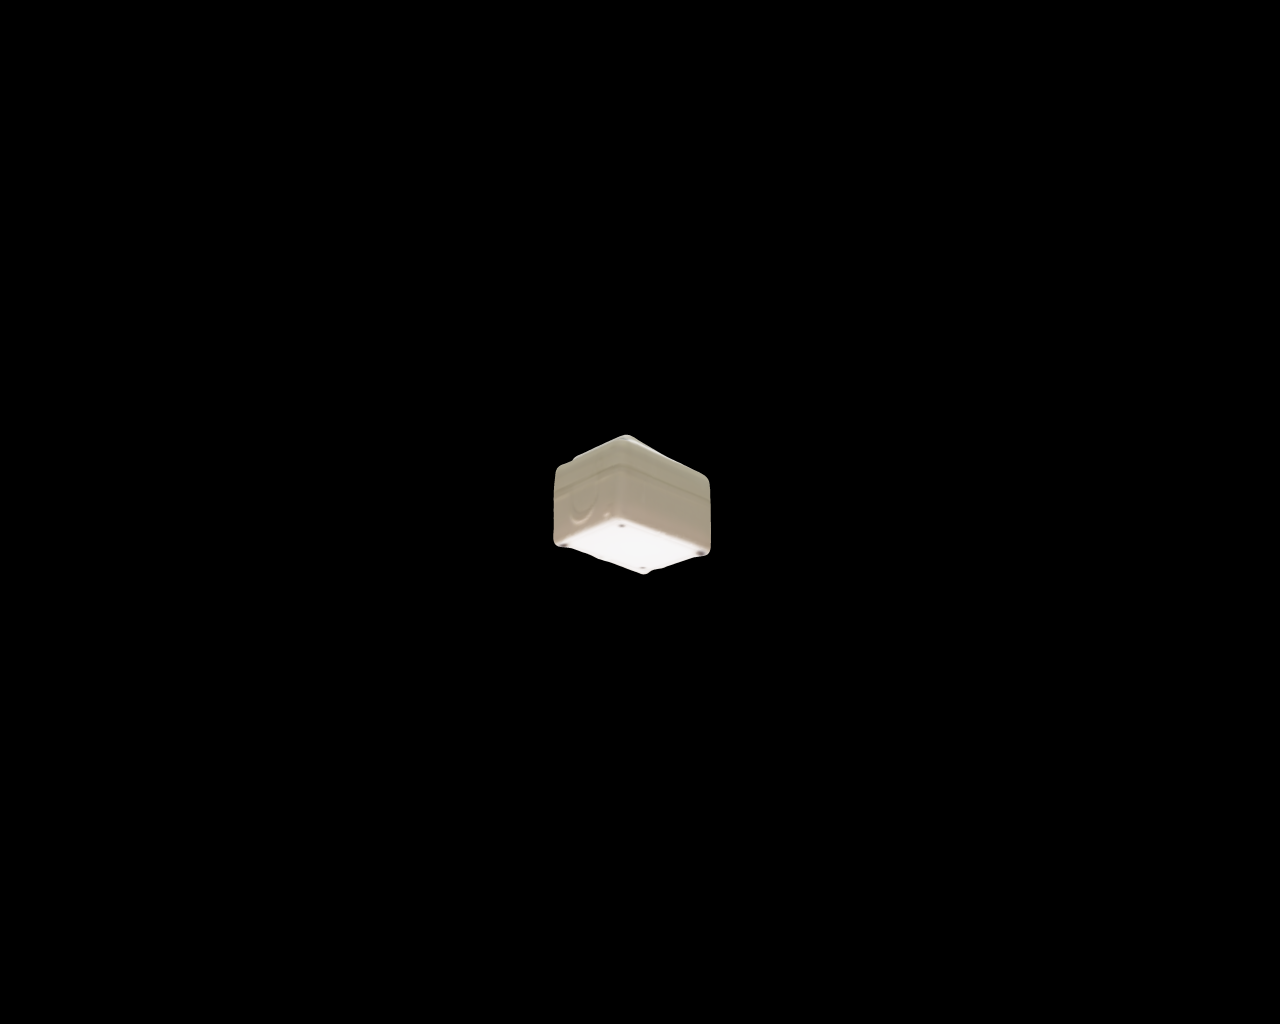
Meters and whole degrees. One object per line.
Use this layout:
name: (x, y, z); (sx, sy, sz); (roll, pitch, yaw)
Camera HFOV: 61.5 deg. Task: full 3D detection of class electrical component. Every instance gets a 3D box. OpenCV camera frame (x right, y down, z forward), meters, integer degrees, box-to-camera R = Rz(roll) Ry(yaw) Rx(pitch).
electrical component: (0.001, -0.003, 0.650); (0.061, 0.061, 0.096); (-22, -31, 40)
